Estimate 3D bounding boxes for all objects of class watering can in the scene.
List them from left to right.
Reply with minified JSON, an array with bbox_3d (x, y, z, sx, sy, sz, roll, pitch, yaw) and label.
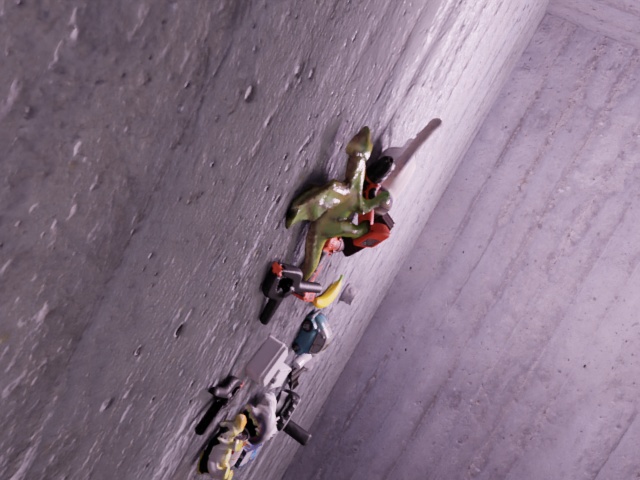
[{"bbox_3d":[0.196,-0.184,1.347,0.227,0.104,0.344,-57,-177,-16],"label":"watering can"}]

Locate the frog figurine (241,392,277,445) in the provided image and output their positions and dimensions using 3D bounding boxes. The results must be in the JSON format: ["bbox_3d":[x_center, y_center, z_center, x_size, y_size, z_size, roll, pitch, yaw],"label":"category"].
[{"bbox_3d":[-0.171,0.538,1.564,0.160,0.123,0.137,-4,104,-58],"label":"frog figurine"}]

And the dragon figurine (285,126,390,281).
[{"bbox_3d":[0.003,-0.055,1.093,0.407,0.124,0.241,-55,148,11],"label":"dragon figurine"}]
